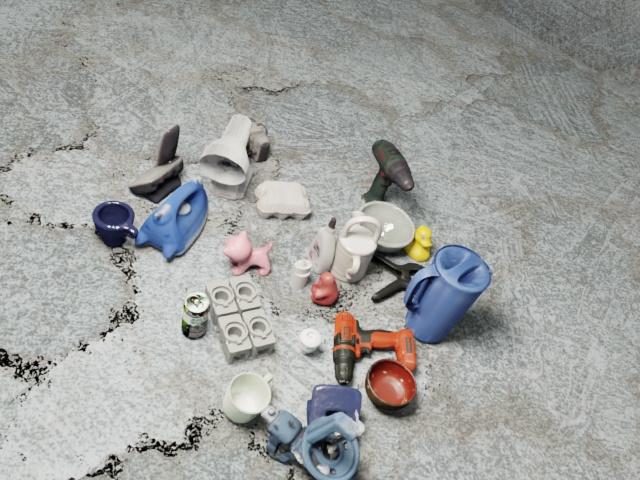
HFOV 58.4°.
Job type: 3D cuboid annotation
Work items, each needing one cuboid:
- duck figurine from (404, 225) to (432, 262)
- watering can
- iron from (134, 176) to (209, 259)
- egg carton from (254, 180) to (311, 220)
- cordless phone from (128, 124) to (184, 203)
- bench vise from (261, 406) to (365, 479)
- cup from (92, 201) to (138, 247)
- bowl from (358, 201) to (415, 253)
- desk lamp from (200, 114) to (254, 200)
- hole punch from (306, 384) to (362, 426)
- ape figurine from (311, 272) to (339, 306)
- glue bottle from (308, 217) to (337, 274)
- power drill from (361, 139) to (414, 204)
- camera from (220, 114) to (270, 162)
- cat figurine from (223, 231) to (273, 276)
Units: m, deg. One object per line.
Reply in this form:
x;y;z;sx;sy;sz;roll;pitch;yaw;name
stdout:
0.272;-0.005;1.561;0.078;0.086;0.104;-6;51;-23;duck figurine
0.088;0.003;1.415;0.101;0.194;0.172;-5;51;-23;watering can
-0.335;-0.081;1.385;0.118;0.141;0.258;24;46;4;iron
-0.100;-0.106;1.538;0.150;0.069;0.107;1;49;-18;egg carton
-0.407;-0.200;1.439;0.094;0.185;0.148;27;46;7;cordless phone
-0.011;0.363;1.033;0.207;0.220;0.121;16;46;-4;bench vise
-0.464;-0.022;1.320;0.117;0.095;0.092;33;47;12;cup
0.168;-0.023;1.550;0.167;0.075;0.167;10;47;-10;bowl
-0.232;-0.206;1.485;0.118;0.213;0.203;17;46;-3;desk lamp
0.030;0.352;1.148;0.109;0.091;0.101;9;47;-10;hole punch
0.013;0.110;1.363;0.076;0.092;0.078;37;48;16;ape figurine
0.013;0.005;1.403;0.037;0.173;0.078;-12;54;-27;glue bottle
0.185;-0.158;1.587;0.076;0.208;0.229;-1;49;-19;power drill
-0.229;-0.295;1.646;0.137;0.101;0.143;-20;58;-32;camera
-0.173;0.027;1.358;0.128;0.118;0.067;-1;49;-20;cat figurine
